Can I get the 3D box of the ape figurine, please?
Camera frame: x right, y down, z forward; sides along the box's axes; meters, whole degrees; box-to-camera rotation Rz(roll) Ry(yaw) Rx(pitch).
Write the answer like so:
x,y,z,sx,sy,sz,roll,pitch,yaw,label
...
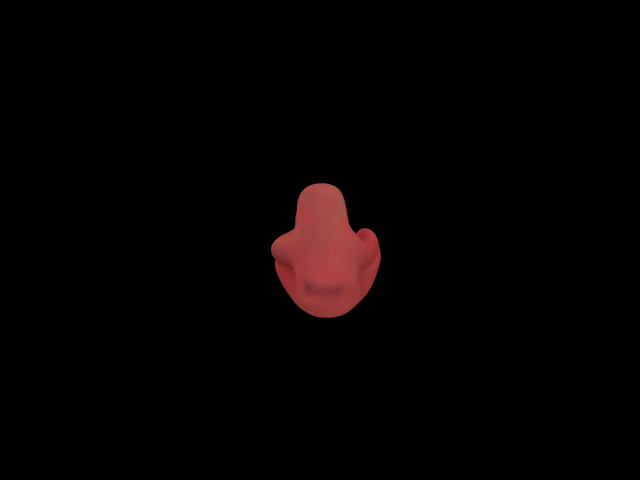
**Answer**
x,y,z,sx,sy,sz,roll,pitch,yaw,label
0.004,0.001,0.400,0.077,0.092,0.076,5,36,8,ape figurine
